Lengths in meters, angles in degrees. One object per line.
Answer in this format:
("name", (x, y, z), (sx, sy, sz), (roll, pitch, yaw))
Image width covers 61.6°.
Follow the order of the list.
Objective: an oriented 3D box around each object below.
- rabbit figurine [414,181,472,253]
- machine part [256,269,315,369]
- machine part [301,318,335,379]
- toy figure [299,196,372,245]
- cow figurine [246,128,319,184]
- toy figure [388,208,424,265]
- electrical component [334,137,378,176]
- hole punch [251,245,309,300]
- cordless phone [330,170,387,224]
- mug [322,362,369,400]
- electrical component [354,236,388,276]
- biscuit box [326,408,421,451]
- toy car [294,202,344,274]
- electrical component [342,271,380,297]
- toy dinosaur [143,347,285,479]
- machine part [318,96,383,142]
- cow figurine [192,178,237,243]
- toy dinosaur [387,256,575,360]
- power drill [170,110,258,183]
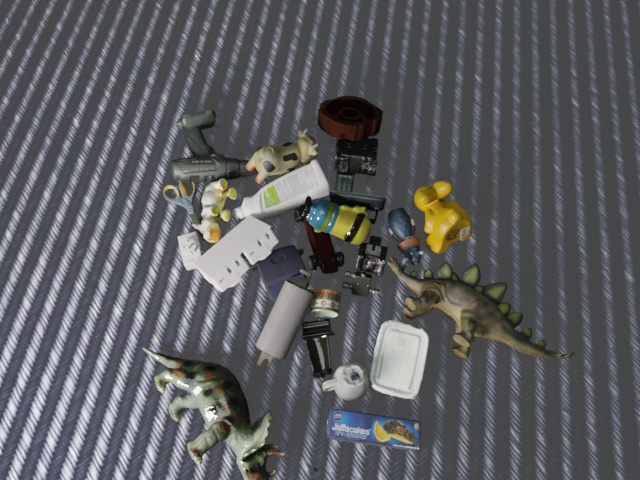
("rabbit figurine", (0.291, -0.075, 1.357), (0.122, 0.162, 0.173), (-30, 51, 0))
("machine part", (-0.079, 0.183, 1.241), (0.079, 0.079, 0.243), (24, 86, 10))
("machine part", (-0.001, 0.252, 1.258), (0.084, 0.039, 0.139), (-3, 65, -7))
("toy figure", (0.039, -0.046, 1.323), (0.180, 0.082, 0.089), (17, 68, -14))
("cow figurine", (-0.086, -0.224, 1.415), (0.195, 0.127, 0.085), (-17, 67, -39))
("toy figure", (0.220, -0.007, 1.362), (0.058, 0.064, 0.154), (-1, 65, -43))
("electrical component", (0.097, -0.234, 1.439), (0.115, 0.058, 0.134), (6, 42, -1))
("hole punch", (-0.094, 0.070, 1.312), (0.142, 0.092, 0.116), (-22, 65, -6))
("cordless phone", (0.103, -0.138, 1.415), (0.147, 0.088, 0.184), (7, 48, 3))
("mug", (0.059, 0.310, 1.195), (0.110, 0.107, 0.081), (-6, 65, -5))
("electrical component", (0.129, 0.036, 1.343), (0.075, 0.047, 0.119), (11, 27, 1))
("biscuit box", (0.116, 0.414, 1.174), (0.203, 0.062, 0.059), (7, 66, 2))
("toy car", (-0.003, -0.004, 1.362), (0.089, 0.053, 0.202), (-7, 66, -25))
("electrical component", (0.102, 0.106, 1.308), (0.094, 0.063, 0.021), (14, 33, 5))
("toy dinosaur", (-0.230, 0.352, 1.176), (0.192, 0.131, 0.405), (-24, 63, -24))
("machine part", (0.081, -0.331, 1.468), (0.179, 0.056, 0.179), (3, 39, -3))
("cow figurine", (-0.281, -0.070, 1.376), (0.098, 0.068, 0.167), (-7, 59, 36))
("toy dinosaur", (0.363, 0.171, 1.262), (0.472, 0.105, 0.198), (37, 67, 10))
("power drill", (-0.296, -0.247, 1.458), (0.232, 0.086, 0.207), (-13, 74, -14))
